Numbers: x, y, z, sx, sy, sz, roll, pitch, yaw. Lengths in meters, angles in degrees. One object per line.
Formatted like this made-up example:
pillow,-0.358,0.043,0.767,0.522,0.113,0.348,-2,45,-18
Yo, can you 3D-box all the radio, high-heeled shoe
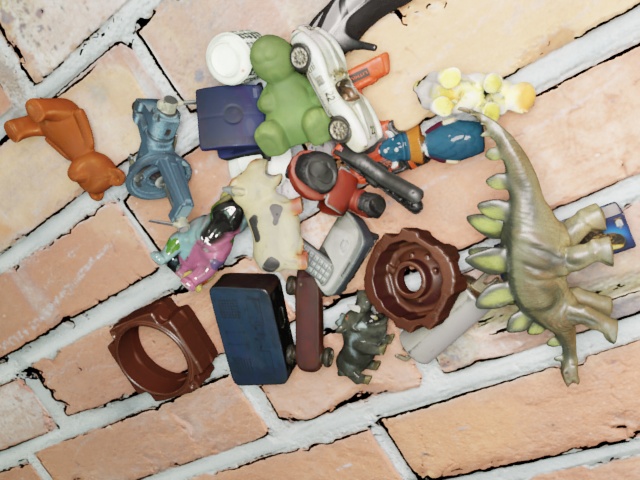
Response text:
radio,-0.130,0.180,1.082,0.131,0.073,0.229,-4,112,18
high-heeled shoe,0.069,-0.386,0.805,0.145,0.086,0.248,32,102,37

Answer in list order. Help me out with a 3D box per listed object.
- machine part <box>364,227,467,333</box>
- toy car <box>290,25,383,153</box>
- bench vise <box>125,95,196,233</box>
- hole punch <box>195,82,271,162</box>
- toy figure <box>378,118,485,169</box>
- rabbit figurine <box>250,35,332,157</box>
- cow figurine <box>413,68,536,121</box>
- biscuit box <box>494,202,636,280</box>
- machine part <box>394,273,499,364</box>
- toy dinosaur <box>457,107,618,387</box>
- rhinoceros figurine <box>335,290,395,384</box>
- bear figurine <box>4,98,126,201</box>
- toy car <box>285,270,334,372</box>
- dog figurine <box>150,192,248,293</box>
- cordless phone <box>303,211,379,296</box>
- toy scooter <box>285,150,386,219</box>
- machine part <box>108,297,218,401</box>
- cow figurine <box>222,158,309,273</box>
machine part,0.160,0.066,0.916,0.180,0.056,0.179,4,95,39
toy car,0.023,-0.222,0.785,0.056,0.073,0.201,-24,98,39
bench vise,-0.269,-0.128,0.948,0.223,0.129,0.241,-45,60,34
hole punch,-0.144,-0.200,0.902,0.116,0.092,0.142,-9,81,20
toy figure,0.166,-0.142,0.805,0.155,0.057,0.064,-4,78,19
rabbit figurine,-0.047,-0.243,0.836,0.121,0.159,0.170,-8,127,18
cow figurine,0.228,-0.214,0.798,0.167,0.098,0.068,2,107,-16
biscuit box,0.382,0.011,0.856,0.203,0.059,0.062,-23,103,25
machine part,0.223,0.142,0.951,0.079,0.079,0.243,39,117,-1
toy dinosaur,0.317,0.020,0.786,0.199,0.105,0.470,-10,109,21
rhinoceros figurine,0.080,0.182,1.021,0.112,0.073,0.190,22,118,20
bear figurine,-0.476,-0.164,1.021,0.120,0.132,0.195,-21,98,31
toy car,-0.019,0.153,1.035,0.089,0.053,0.202,0,93,18
dog figurine,-0.198,-0.009,1.015,0.108,0.191,0.219,44,83,0
cordless phone,-0.002,-0.003,0.964,0.184,0.089,0.146,34,118,10
toy scooter,0.010,-0.086,0.889,0.183,0.135,0.075,29,82,-28
machine part,-0.343,0.240,1.165,0.201,0.087,0.200,-23,103,23
cow figurine,-0.090,-0.040,0.904,0.127,0.085,0.194,-8,99,-1
